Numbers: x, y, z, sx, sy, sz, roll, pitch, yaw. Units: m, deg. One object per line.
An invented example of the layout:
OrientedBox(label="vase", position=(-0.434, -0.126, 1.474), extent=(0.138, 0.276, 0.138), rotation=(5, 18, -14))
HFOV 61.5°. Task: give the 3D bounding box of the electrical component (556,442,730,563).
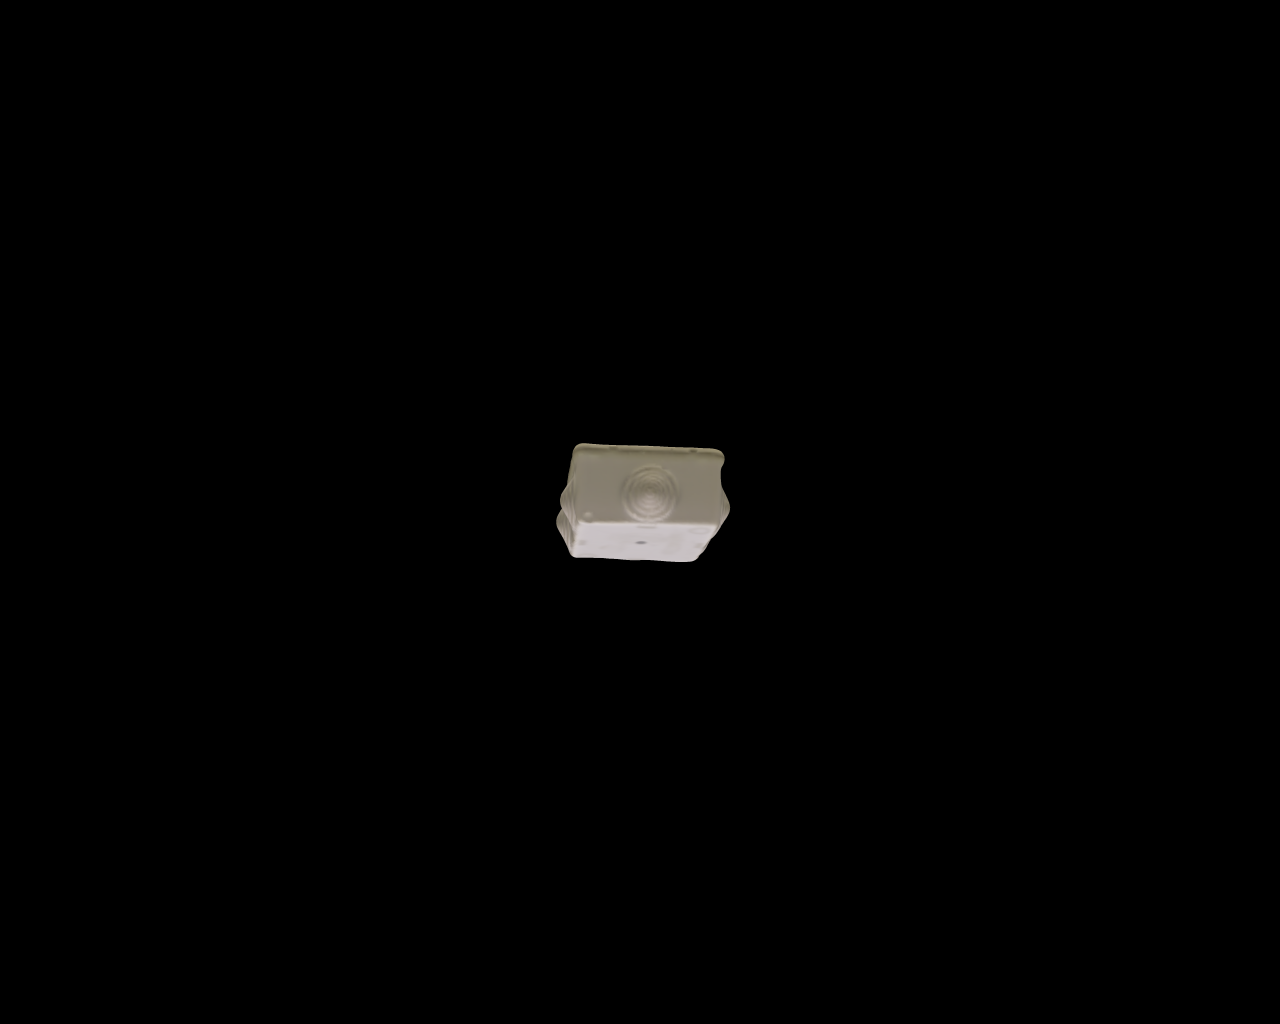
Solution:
OrientedBox(label="electrical component", position=(0.001, -0.003, 0.650), extent=(0.100, 0.048, 0.099), rotation=(2, -18, -7))
